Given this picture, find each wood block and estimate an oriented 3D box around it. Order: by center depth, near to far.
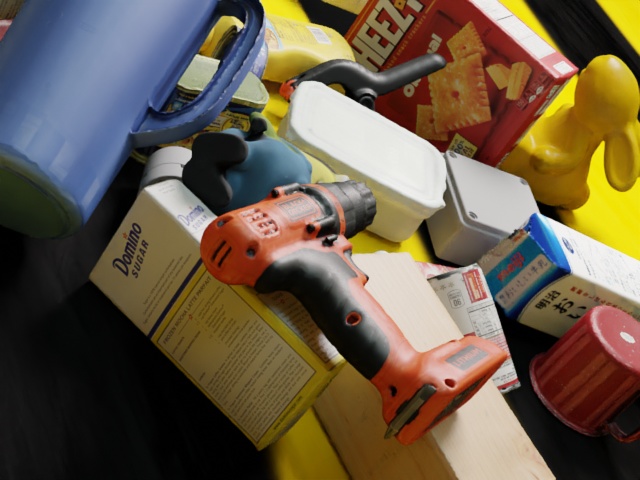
[{"bbox_3d":[0.061,0.115,0.768,0.090,0.090,0.206,-1,49,-41],"label":"wood block"}]

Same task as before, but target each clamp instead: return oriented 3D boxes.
[{"bbox_3d":[0.048,-0.145,1.058,0.171,0.120,0.039,15,3,-25],"label":"clamp"}]

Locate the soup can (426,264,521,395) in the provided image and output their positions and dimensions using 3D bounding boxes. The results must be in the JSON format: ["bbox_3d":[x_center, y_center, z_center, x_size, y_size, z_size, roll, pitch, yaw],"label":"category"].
[{"bbox_3d":[0.110,0.077,0.842,0.068,0.069,0.102,-12,82,-48],"label":"soup can"}]

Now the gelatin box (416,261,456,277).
[{"bbox_3d":[0.109,0.061,0.928,0.073,0.030,0.089,11,41,-32],"label":"gelatin box"}]

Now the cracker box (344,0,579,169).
[{"bbox_3d":[0.133,-0.180,1.121,0.214,0.164,0.072,44,33,11],"label":"cracker box"}]

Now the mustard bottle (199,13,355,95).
[{"bbox_3d":[-0.061,-0.195,1.062,0.191,0.058,0.096,7,37,-36],"label":"mustard bottle"}]

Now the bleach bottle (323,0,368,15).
[{"bbox_3d":[0.088,-0.285,1.252,0.251,0.068,0.102,26,34,6],"label":"bleach bottle"}]

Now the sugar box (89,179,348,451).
[{"bbox_3d":[-0.070,0.050,0.728,0.176,0.093,0.048,45,31,13],"label":"sugar box"}]

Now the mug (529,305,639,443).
[{"bbox_3d":[0.250,0.121,0.932,0.093,0.082,0.117,3,45,-39],"label":"mug"}]

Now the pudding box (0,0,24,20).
[{"bbox_3d":[-0.270,-0.219,0.828,0.089,0.039,0.113,-15,57,-47],"label":"pudding box"}]

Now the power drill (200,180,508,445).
[{"bbox_3d":[0.032,0.036,0.706,0.188,0.057,0.184,43,31,16],"label":"power drill"}]

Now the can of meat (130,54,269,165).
[{"bbox_3d":[-0.104,-0.106,0.894,0.101,0.084,0.057,8,42,-35],"label":"can of meat"}]

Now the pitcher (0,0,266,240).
[{"bbox_3d":[-0.156,-0.120,0.760,0.145,0.149,0.242,44,55,-33],"label":"pitcher"}]

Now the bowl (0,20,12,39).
[{"bbox_3d":[-0.235,-0.172,0.885,0.162,0.055,0.162,23,36,-18],"label":"bowl"}]

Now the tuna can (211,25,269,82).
[{"bbox_3d":[-0.080,-0.148,0.966,0.033,0.086,0.086,23,36,-21],"label":"tuna can"}]

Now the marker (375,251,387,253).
[{"bbox_3d":[0.066,0.059,0.903,0.020,0.020,0.121,13,40,-31],"label":"marker"}]
